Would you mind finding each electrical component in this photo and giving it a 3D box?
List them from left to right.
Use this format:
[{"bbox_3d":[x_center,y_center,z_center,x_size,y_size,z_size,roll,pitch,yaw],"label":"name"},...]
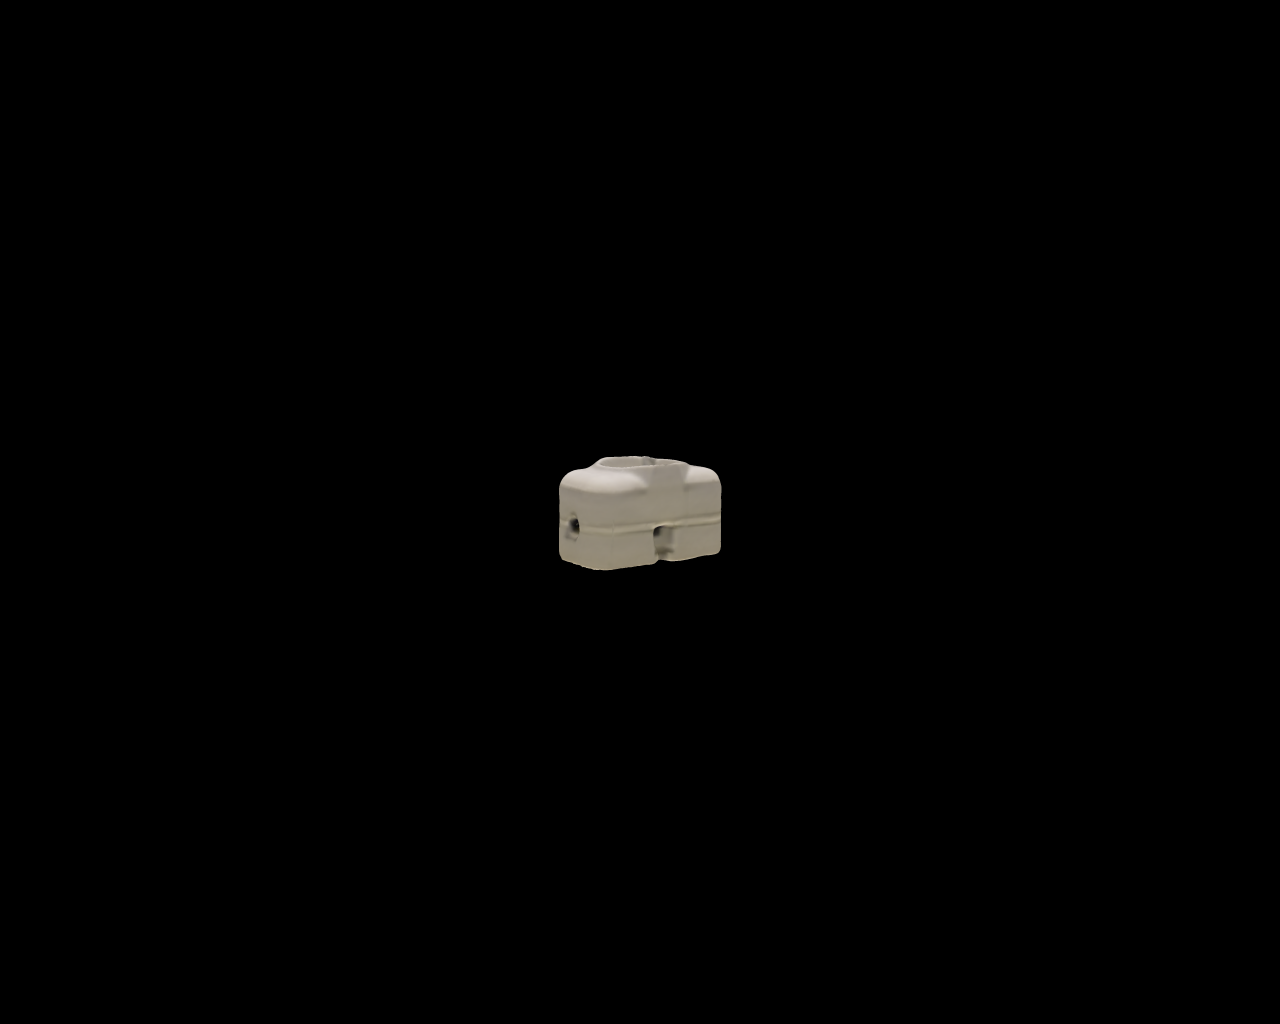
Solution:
[{"bbox_3d":[0.001,-0.003,0.650,0.095,0.059,0.054,-6,11,-32],"label":"electrical component"}]
